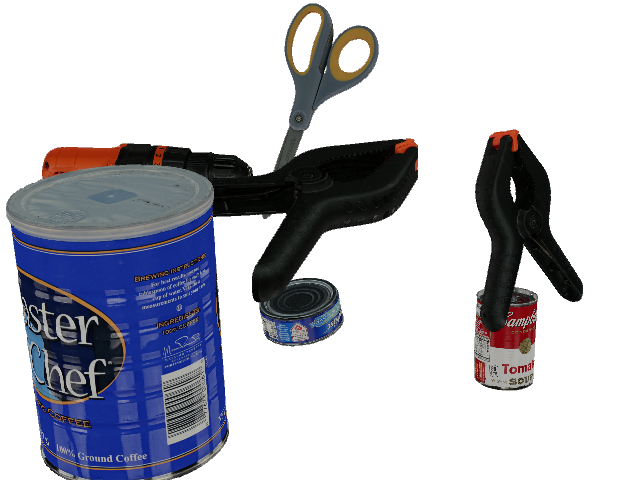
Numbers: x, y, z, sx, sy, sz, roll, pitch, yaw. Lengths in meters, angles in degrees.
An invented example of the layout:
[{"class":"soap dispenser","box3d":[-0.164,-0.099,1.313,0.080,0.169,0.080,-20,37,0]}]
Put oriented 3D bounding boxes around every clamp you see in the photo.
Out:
[{"class":"clamp","box3d":[-0.019,-0.032,0.754,0.209,0.036,0.165,-28,39,-37]},{"class":"clamp","box3d":[0.167,-0.006,0.925,0.120,0.171,0.039,-27,11,-40]}]

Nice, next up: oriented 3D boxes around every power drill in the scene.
[{"class":"power drill","box3d":[-0.150,0.002,0.962,0.184,0.188,0.057,3,26,7]}]

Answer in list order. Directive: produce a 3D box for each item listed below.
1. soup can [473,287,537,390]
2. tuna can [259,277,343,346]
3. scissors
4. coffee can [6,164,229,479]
[{"class":"soup can","box3d":[0.208,0.110,1.204,0.068,0.102,0.068,0,14,0]},{"class":"tuna can","box3d":[-0.020,0.073,1.116,0.086,0.034,0.086,-9,26,4]},{"class":"scissors","box3d":[0.001,-0.117,0.977,0.096,0.202,0.016,4,-4,12]},{"class":"coffee can","box3d":[-0.102,0.041,0.558,0.103,0.140,0.103,-2,20,0]}]
